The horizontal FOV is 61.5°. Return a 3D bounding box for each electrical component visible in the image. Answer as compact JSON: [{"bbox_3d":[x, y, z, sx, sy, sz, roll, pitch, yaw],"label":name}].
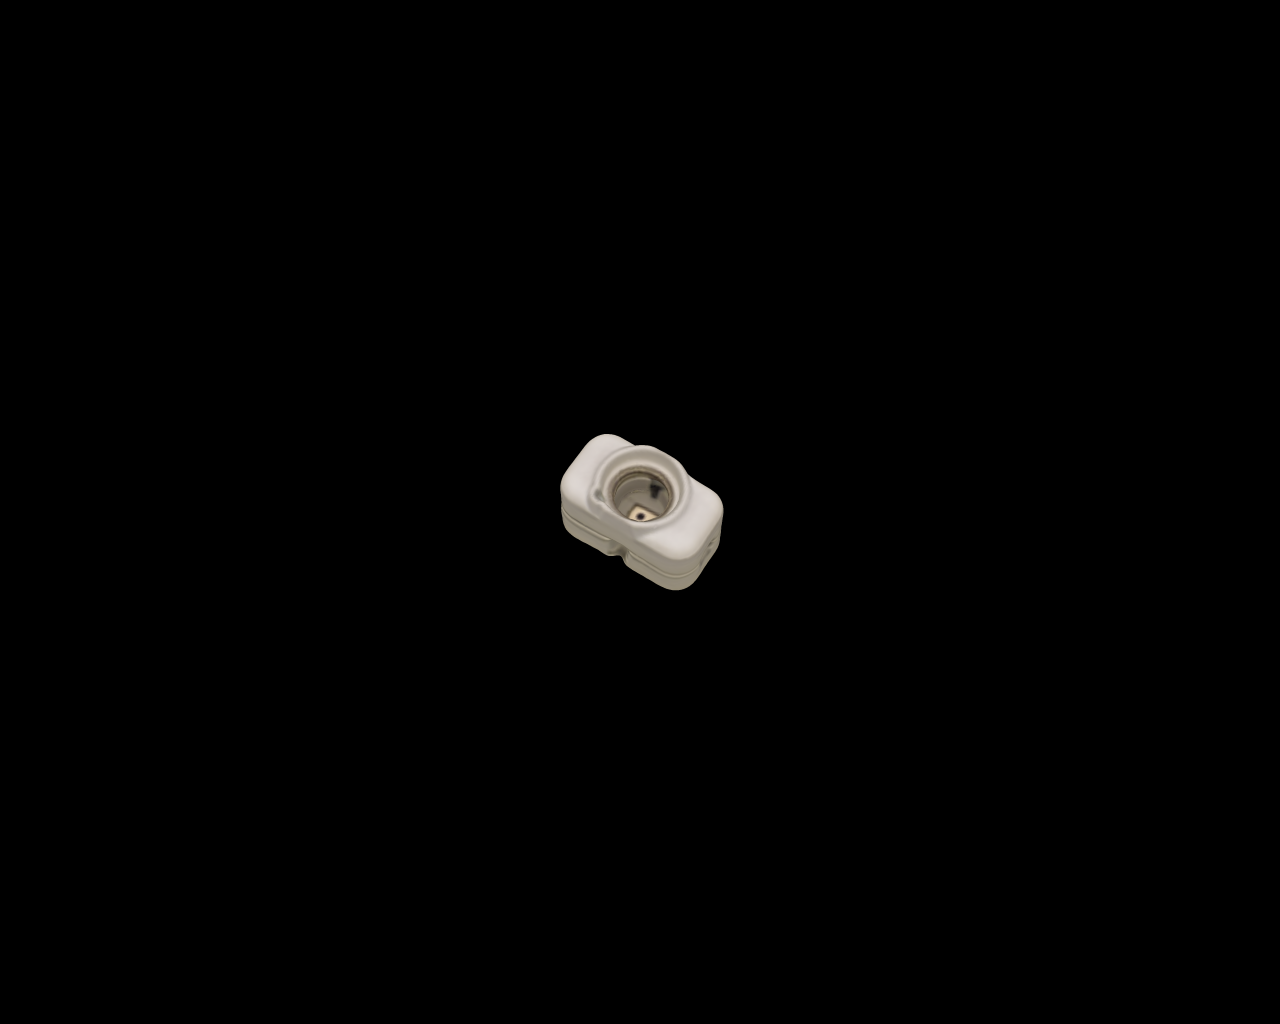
[{"bbox_3d":[0.001,-0.003,0.650,0.095,0.054,0.059,30,-23,14],"label":"electrical component"}]
